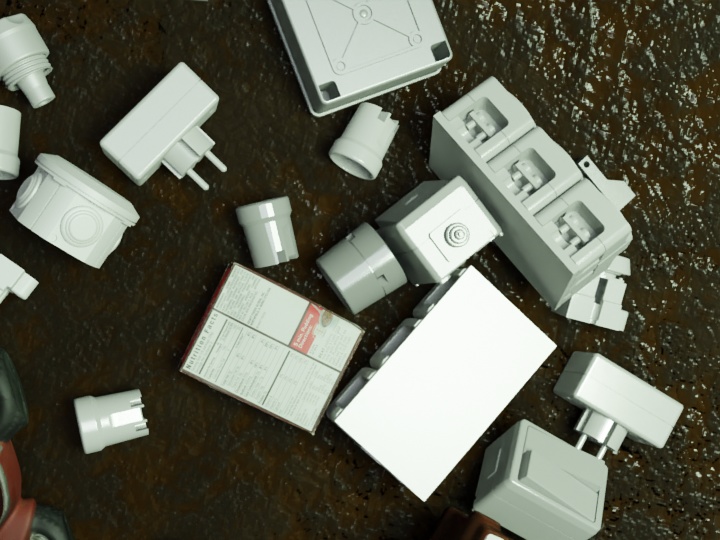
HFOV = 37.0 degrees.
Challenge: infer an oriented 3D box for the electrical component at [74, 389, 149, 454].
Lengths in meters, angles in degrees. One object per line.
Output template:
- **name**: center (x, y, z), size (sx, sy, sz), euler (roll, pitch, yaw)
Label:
- **electrical component**: center (-0.178, 0.107, 0.771), size (0.046, 0.040, 0.040), euler (-12, 91, -17)

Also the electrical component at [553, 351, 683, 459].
- **electrical component**: center (0.191, 0.116, 0.833), size (0.083, 0.047, 0.075), euler (31, 83, -8)

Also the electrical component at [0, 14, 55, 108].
- **electrical component**: center (-0.240, -0.146, 0.764), size (0.043, 0.043, 0.062), euler (-31, 95, -10)

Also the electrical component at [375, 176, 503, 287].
- **electrical component**: center (0.055, -0.031, 0.787), size (0.062, 0.096, 0.061), euler (-38, 95, -9)

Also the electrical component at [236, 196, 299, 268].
- **electrical component**: center (-0.067, -0.028, 0.795), size (0.040, 0.040, 0.046), euler (-15, 96, -10)

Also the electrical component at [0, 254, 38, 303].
- **electrical component**: center (-0.270, 0.012, 0.753), size (0.066, 0.048, 0.055), euler (36, 75, -7)

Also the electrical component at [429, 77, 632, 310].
- **electrical component**: center (0.122, -0.057, 0.782), size (0.062, 0.089, 0.150), euler (-37, 75, -10)

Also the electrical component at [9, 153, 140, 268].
- **electrical component**: center (-0.199, -0.042, 0.751), size (0.080, 0.080, 0.051), euler (34, 88, -8)

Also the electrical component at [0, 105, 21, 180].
- **electrical component**: center (-0.260, -0.090, 0.761), size (0.040, 0.040, 0.046), euler (5, 81, -10)

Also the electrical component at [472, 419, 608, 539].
- **electrical component**: center (0.143, 0.164, 0.804), size (0.096, 0.061, 0.061), euler (30, 45, -8)

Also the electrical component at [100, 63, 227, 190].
- **electrical component**: center (-0.131, -0.092, 0.780), size (0.076, 0.047, 0.083), euler (44, 82, -6)

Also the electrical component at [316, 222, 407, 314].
- **electrical component**: center (0.000, 0.000, 0.799), size (0.047, 0.055, 0.055), euler (-35, 95, -6)

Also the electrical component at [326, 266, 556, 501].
- **electrical component**: center (0.058, 0.082, 0.802), size (0.089, 0.062, 0.150), euler (43, 82, -7)

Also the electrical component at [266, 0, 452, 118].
- **electrical component**: center (-0.002, -0.184, 0.802), size (0.109, 0.056, 0.108), euler (-22, 92, -10)

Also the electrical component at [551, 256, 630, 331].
- **electrical component**: center (0.182, 0.013, 0.836), size (0.066, 0.048, 0.055), euler (15, 93, -10)

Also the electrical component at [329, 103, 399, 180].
- **electrical component**: center (0.004, -0.097, 0.810), size (0.040, 0.040, 0.046), euler (30, 79, -8)
